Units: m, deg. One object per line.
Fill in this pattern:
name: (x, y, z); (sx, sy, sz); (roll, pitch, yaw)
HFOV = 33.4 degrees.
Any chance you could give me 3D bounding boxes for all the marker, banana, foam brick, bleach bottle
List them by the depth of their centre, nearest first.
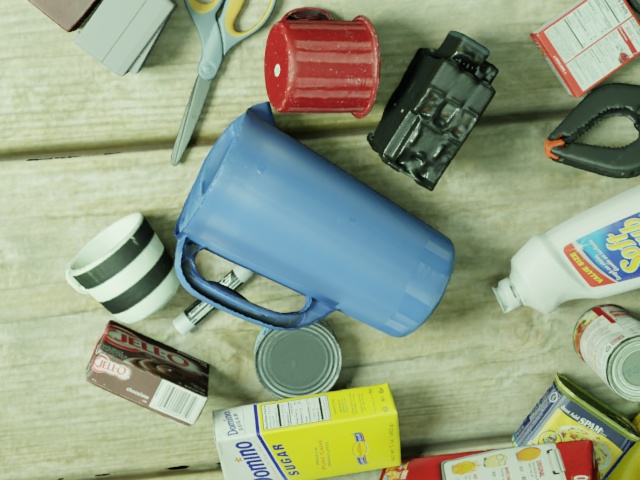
foam brick: (-0.216, -0.230, 0.946); (0.053, 0.051, 0.078); (41, 97, -13)
bleach bottle: (0.290, 0.012, 1.035); (0.251, 0.068, 0.102); (-26, 102, 4)
marker: (-0.093, 0.047, 1.037); (0.121, 0.020, 0.020); (-41, 103, 6)
banana: (0.343, 0.211, 1.098); (0.069, 0.037, 0.198); (27, 99, -12)

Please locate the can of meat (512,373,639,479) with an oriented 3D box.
can of meat: (0.256, 0.198, 1.073); (0.102, 0.057, 0.084); (34, 101, 0)

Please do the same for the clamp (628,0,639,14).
clamp: (0.302, -0.267, 0.983); (0.120, 0.039, 0.171); (-9, 99, 6)

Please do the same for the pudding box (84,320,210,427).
pudding box: (-0.162, 0.125, 1.014); (0.113, 0.090, 0.039); (28, 101, -11)

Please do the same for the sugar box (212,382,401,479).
sugar box: (-0.011, 0.195, 1.046); (0.176, 0.048, 0.093); (-11, 133, -3)

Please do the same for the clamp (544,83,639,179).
clamp: (0.314, -0.121, 1.003); (0.210, 0.036, 0.164); (-8, 73, 10)

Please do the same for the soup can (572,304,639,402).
soup can: (0.294, 0.108, 1.036); (0.068, 0.102, 0.068); (-1, 103, -4)

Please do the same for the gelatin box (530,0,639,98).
gelatin box: (0.255, -0.189, 1.001); (0.089, 0.030, 0.073); (-36, 102, 4)

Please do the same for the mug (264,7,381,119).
mug: (-0.003, -0.164, 0.955); (0.081, 0.093, 0.117); (-3, 59, -19)

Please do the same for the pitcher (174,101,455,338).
pitcher: (-0.006, 0.001, 0.976); (0.242, 0.145, 0.149); (29, 120, -13)

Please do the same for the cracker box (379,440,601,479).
cracker box: (0.153, 0.270, 1.000); (0.214, 0.164, 0.072); (-10, 111, 20)

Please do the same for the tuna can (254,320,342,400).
tuna can: (-0.022, 0.114, 1.050); (0.086, 0.034, 0.086); (-1, 103, -4)

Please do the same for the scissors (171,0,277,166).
scissors: (-0.115, -0.176, 0.985); (0.096, 0.016, 0.202); (35, 98, -10)
